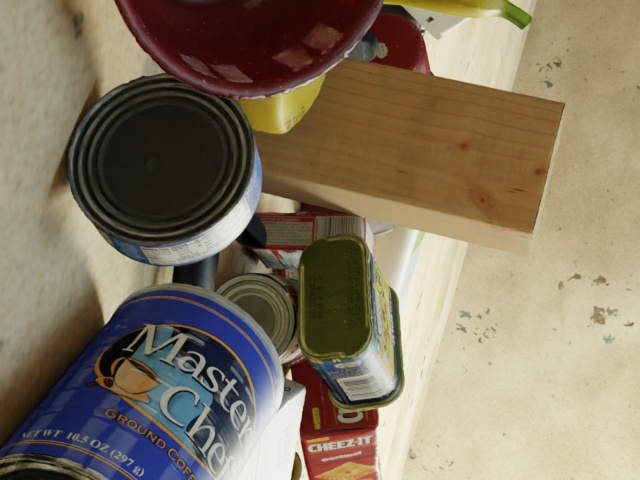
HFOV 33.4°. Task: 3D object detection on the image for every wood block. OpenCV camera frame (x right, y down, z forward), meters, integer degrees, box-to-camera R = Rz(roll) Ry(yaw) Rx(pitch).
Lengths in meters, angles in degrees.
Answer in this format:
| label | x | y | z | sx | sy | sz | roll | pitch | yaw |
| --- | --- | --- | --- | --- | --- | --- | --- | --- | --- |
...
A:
| label | x | y | z | sx | sy | sz | roll | pitch | yaw |
| --- | --- | --- | --- | --- | --- | --- | --- | --- | --- |
| wood block | 0.054 | -0.062 | 0.731 | 0.090 | 0.206 | 0.090 | 50 | 54 | -74 |

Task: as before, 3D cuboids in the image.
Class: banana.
| label | x | y | z | sx | sy | sz | roll | pitch | yaw |
| --- | --- | --- | --- | --- | --- | --- | --- | --- | --- |
| banana | 0.065 | -0.188 | 0.806 | 0.037 | 0.198 | 0.069 | -54 | 131 | -11 |

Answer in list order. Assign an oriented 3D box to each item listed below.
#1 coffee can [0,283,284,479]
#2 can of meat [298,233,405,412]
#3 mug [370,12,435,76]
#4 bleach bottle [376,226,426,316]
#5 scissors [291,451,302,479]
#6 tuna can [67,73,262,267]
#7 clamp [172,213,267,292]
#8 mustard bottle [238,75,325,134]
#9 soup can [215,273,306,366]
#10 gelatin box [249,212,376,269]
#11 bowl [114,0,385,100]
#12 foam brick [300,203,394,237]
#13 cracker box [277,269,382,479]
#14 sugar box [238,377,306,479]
| label | x | y | z | sx | sy | sz | roll | pitch | yaw |
| --- | --- | --- | --- | --- | --- | --- | --- | --- | --- |
| coffee can | -0.088 | 0.100 | 0.517 | 0.140 | 0.103 | 0.103 | -58 | 158 | -55 |
| can of meat | 0.021 | 0.058 | 0.753 | 0.084 | 0.057 | 0.102 | 60 | 24 | -55 |
| mug | 0.046 | -0.136 | 0.929 | 0.117 | 0.093 | 0.081 | -37 | 154 | -6 |
| bleach bottle | 0.089 | -0.006 | 1.201 | 0.102 | 0.068 | 0.251 | -61 | 170 | -48 |
| scissors | -0.086 | 0.179 | 0.795 | 0.201 | 0.016 | 0.096 | -10 | 74 | -52 |
| tuna can | -0.070 | -0.032 | 0.491 | 0.034 | 0.086 | 0.086 | 77 | 29 | -68 |
| clamp | -0.070 | -0.011 | 0.631 | 0.171 | 0.039 | 0.120 | 80 | 22 | -50 |
| mustard bottle | -0.033 | -0.146 | 0.593 | 0.191 | 0.058 | 0.096 | 78 | 29 | -65 |
| soup can | -0.038 | 0.059 | 0.779 | 0.102 | 0.068 | 0.068 | 22 | 82 | -77 |
| gelatin box | -0.005 | 0.001 | 0.811 | 0.073 | 0.089 | 0.030 | 56 | 36 | -74 |
| bowl | -0.038 | -0.147 | 0.476 | 0.161 | 0.055 | 0.162 | -17 | 119 | -34 |
| foam brick | 0.028 | -0.033 | 0.951 | 0.078 | 0.053 | 0.051 | -15 | 121 | -49 |
| cracker box | 0.012 | 0.135 | 0.949 | 0.214 | 0.072 | 0.164 | 84 | -3 | -59 |
| sugar box | -0.075 | 0.165 | 0.723 | 0.176 | 0.048 | 0.093 | -35 | 140 | -58 |
